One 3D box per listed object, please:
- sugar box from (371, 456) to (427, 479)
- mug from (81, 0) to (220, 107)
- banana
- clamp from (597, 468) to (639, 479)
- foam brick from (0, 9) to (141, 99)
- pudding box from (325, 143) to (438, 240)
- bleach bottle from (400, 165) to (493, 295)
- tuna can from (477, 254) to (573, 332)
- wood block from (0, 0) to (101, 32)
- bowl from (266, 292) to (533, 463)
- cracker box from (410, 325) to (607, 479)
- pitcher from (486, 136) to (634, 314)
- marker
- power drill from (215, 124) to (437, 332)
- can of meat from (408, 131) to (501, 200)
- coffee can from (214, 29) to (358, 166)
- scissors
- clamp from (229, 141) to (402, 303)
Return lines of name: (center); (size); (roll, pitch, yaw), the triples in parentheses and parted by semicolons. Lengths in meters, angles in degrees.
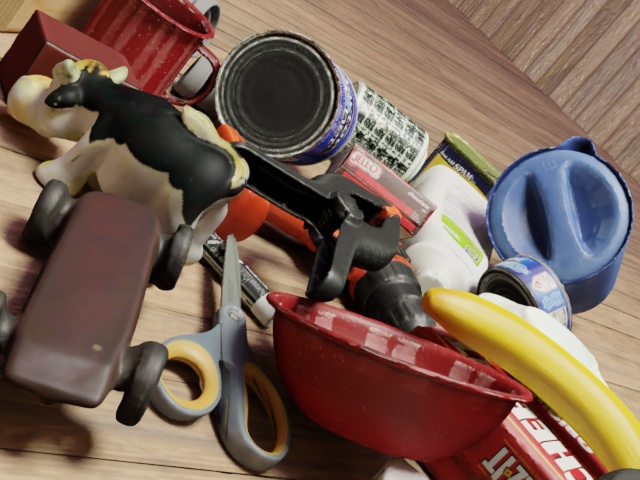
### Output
sugar box: (0.045, 0.178, 0.505); (0.093, 0.048, 0.176); (39, 15, 3)
mug: (-0.135, -0.153, 0.856); (0.117, 0.082, 0.093); (35, 19, -13)
banana: (0.150, 0.093, 0.688); (0.198, 0.037, 0.069); (43, 20, 8)
clamp: (0.176, 0.182, 0.566); (0.209, 0.036, 0.165); (-6, 49, -48)
foam brick: (-0.173, -0.112, 0.736); (0.078, 0.053, 0.051); (25, 23, -39)
pudding box: (0.046, -0.040, 0.947); (0.090, 0.039, 0.113); (39, -10, -6)
bleach bottle: (0.113, 0.003, 1.008); (0.102, 0.068, 0.250); (41, 21, -1)
tuna can: (0.172, 0.057, 0.905); (0.033, 0.086, 0.086); (-21, 55, -26)
wood block: (-0.209, -0.231, 0.881); (0.091, 0.090, 0.205); (43, 19, 7)
bowl: (0.036, 0.083, 0.609); (0.162, 0.055, 0.162); (21, 3, -1)
cracker box: (0.149, 0.135, 0.757); (0.164, 0.072, 0.213); (48, 21, 25)
pitcher: (0.244, 0.014, 1.085); (0.145, 0.149, 0.242); (61, 6, 20)
marker: (-0.068, 0.009, 0.711); (0.121, 0.020, 0.020); (46, 20, 17)
power drill: (-0.005, 0.001, 0.797); (0.187, 0.057, 0.184); (30, 18, -34)
can of meat: (0.152, -0.055, 1.176); (0.102, 0.084, 0.057); (46, 20, 19)
coffee can: (-0.025, -0.117, 0.909); (0.103, 0.103, 0.140); (42, 6, 5)
scissors: (-0.067, 0.047, 0.613); (0.096, 0.016, 0.202); (22, 29, -34)
clamp: (0.001, -0.020, 0.713); (0.120, 0.039, 0.171); (56, 21, 8)
